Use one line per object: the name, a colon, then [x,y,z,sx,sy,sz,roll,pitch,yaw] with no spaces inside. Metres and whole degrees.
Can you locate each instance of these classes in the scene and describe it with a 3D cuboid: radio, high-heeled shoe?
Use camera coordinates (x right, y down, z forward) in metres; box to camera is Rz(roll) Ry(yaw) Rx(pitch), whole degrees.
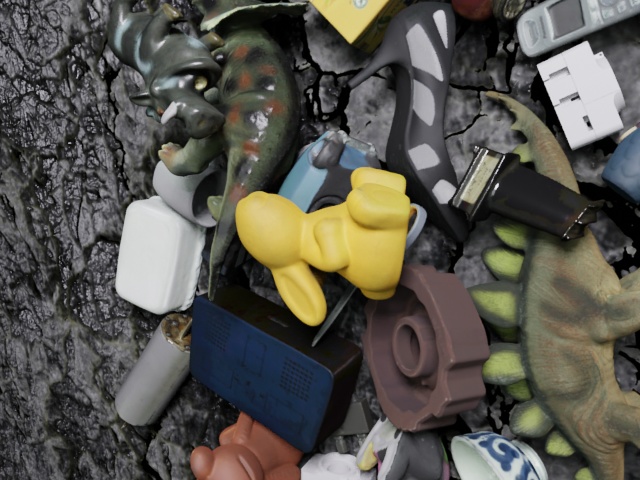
radio: [-0.066,0.159,0.696,0.230,0.073,0.131,23,113,31]
high-heeled shoe: [0.137,-0.131,0.595,0.145,0.086,0.248,-35,100,-5]

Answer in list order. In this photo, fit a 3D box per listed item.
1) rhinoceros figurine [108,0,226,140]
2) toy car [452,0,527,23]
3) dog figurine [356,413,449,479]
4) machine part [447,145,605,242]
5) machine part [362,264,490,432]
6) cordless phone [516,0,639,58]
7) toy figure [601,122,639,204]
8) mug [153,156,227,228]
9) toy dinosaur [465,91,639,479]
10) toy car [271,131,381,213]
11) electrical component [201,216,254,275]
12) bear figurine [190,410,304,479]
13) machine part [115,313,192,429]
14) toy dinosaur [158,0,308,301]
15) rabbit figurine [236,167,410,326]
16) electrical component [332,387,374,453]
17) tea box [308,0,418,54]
rhinoceros figurine: [-0.161,-0.181,0.556,0.112,0.073,0.190,-50,65,15]
toy car: [0.204,-0.312,0.531,0.089,0.053,0.202,46,113,36]
dog figurine: [0.132,0.328,0.622,0.219,0.108,0.191,39,68,-7]
machine part: [0.194,-0.041,0.515,0.139,0.039,0.084,29,91,40]
machine part: [0.109,0.114,0.583,0.179,0.056,0.179,179,90,-66]
cordless phone: [0.267,-0.261,0.500,0.184,0.089,0.146,-13,91,44]
toy figure: [0.331,-0.106,0.495,0.064,0.058,0.154,41,107,9]
mug: [-0.177,-0.084,0.732,0.107,0.081,0.109,23,111,31]
toy dinosaur: [0.247,0.070,0.534,0.199,0.105,0.471,-5,84,31]
toy car: [-0.006,-0.059,0.639,0.103,0.109,0.161,47,118,50]
electrical component: [-0.117,0.010,0.715,0.048,0.075,0.119,37,125,18]
bear figurine: [-0.099,0.292,0.679,0.120,0.196,0.132,48,115,10]
machine part: [-0.236,0.194,0.799,0.079,0.079,0.243,41,113,15]
toy dinosaur: [-0.083,-0.150,0.613,0.192,0.131,0.405,-26,69,34]
rabbit figurine: [-0.001,-0.002,0.556,0.173,0.122,0.162,7,122,-3]
electrical component: [0.035,0.231,0.702,0.063,0.021,0.094,-15,91,27]
tea box: [0.070,-0.305,0.588,0.098,0.068,0.169,49,113,13]
